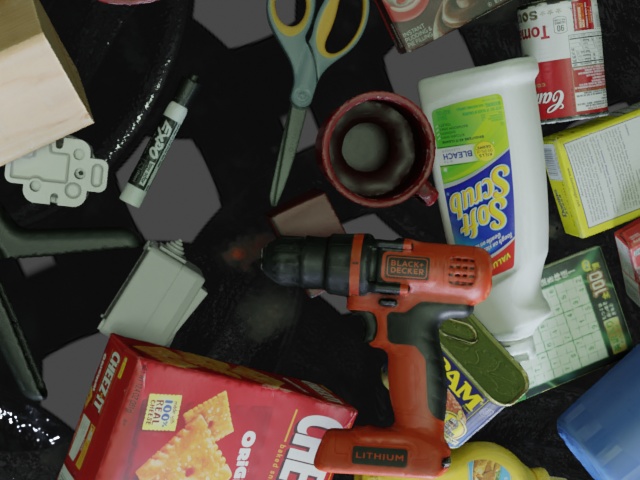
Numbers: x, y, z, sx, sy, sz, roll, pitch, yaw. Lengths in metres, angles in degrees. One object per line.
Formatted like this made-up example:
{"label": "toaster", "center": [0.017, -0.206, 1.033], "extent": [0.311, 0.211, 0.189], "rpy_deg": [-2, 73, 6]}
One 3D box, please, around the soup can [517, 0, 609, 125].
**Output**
{"label": "soup can", "center": [0.207, -0.153, 0.911], "extent": [0.068, 0.068, 0.102], "rpy_deg": [-9, 97, -8]}

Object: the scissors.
{"label": "scissors", "center": [-0.029, -0.138, 0.903], "extent": [0.096, 0.016, 0.202], "rpy_deg": [30, 91, -9]}

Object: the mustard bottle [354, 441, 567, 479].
{"label": "mustard bottle", "center": [0.128, 0.228, 0.944], "extent": [0.191, 0.058, 0.096], "rpy_deg": [-3, 98, -8]}

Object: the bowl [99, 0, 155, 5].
{"label": "bowl", "center": [-0.156, -0.266, 0.850], "extent": [0.162, 0.055, 0.162], "rpy_deg": [-1, 96, -9]}

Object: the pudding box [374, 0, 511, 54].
{"label": "pudding box", "center": [0.099, -0.221, 0.902], "extent": [0.113, 0.039, 0.090], "rpy_deg": [-28, 99, -5]}

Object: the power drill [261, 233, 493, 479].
{"label": "power drill", "center": [0.039, 0.088, 0.838], "extent": [0.184, 0.057, 0.187], "rpy_deg": [4, 86, 9]}

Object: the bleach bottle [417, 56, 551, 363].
{"label": "bleach bottle", "center": [0.153, -0.021, 0.900], "extent": [0.103, 0.068, 0.251], "rpy_deg": [-8, 97, 33]}

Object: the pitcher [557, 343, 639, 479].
{"label": "pitcher", "center": [0.337, 0.133, 0.940], "extent": [0.243, 0.145, 0.149], "rpy_deg": [-39, 88, 1]}

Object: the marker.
{"label": "marker", "center": [-0.132, -0.084, 0.891], "extent": [0.020, 0.020, 0.121], "rpy_deg": [27, 91, -11]}

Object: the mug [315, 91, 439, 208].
{"label": "mug", "center": [0.050, -0.069, 0.889], "extent": [0.117, 0.081, 0.093], "rpy_deg": [36, 90, -11]}

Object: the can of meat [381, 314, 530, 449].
{"label": "can of meat", "center": [0.111, 0.116, 0.903], "extent": [0.102, 0.057, 0.084], "rpy_deg": [48, 132, 12]}

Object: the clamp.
{"label": "clamp", "center": [-0.272, 0.027, 0.872], "extent": [0.210, 0.036, 0.164], "rpy_deg": [25, 92, -8]}

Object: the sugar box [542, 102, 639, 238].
{"label": "sugar box", "center": [0.291, -0.075, 0.945], "extent": [0.176, 0.048, 0.093], "rpy_deg": [-20, 101, -10]}

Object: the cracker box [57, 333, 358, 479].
{"label": "cracker box", "center": [-0.092, 0.182, 0.863], "extent": [0.213, 0.072, 0.164], "rpy_deg": [19, 93, -33]}

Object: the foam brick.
{"label": "foam brick", "center": [-0.006, 0.001, 0.903], "extent": [0.051, 0.053, 0.078], "rpy_deg": [-28, 101, -5]}

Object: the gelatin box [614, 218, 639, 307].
{"label": "gelatin box", "center": [0.303, 0.011, 0.941], "extent": [0.073, 0.030, 0.089], "rpy_deg": [-29, 132, -3]}

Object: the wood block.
{"label": "wood block", "center": [-0.290, -0.099, 0.810], "extent": [0.206, 0.091, 0.090], "rpy_deg": [-25, 132, -3]}
